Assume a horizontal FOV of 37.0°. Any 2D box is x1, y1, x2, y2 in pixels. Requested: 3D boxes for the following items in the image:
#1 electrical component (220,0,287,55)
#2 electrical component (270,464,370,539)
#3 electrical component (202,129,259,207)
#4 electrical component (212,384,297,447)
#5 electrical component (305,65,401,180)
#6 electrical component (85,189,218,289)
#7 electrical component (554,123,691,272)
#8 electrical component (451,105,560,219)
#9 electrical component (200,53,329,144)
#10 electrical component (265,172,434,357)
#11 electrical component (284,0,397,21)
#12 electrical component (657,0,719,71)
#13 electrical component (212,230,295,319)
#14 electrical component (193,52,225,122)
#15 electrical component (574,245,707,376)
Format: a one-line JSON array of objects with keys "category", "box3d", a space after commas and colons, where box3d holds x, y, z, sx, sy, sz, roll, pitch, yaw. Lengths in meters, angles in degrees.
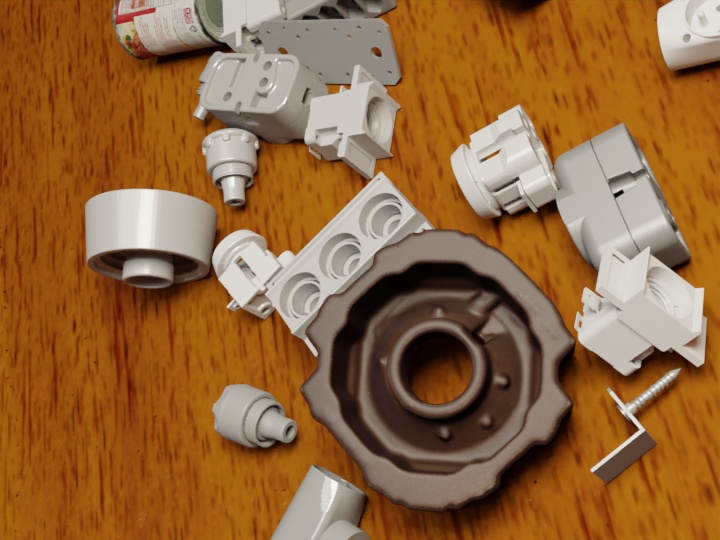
[{"category": "electrical component", "box3d": [-0.087, -0.224, 0.957, 0.064, 0.042, 0.081, -18, 61, 23]}, {"category": "electrical component", "box3d": [-0.020, 0.184, 0.727, 0.079, 0.043, 0.077, 25, 84, 37]}, {"category": "electrical component", "box3d": [-0.108, -0.085, 0.906, 0.048, 0.048, 0.062, -16, 68, 26]}, {"category": "electrical component", "box3d": [-0.075, 0.111, 0.796, 0.062, 0.043, 0.043, 14, 77, 35]}, {"category": "electrical component", "box3d": [-0.007, -0.116, 0.857, 0.064, 0.042, 0.081, -5, 66, 35]}, {"category": "electrical component", "box3d": [-0.172, -0.019, 0.879, 0.108, 0.108, 0.060, -10, 70, 29]}, {"category": "electrical component", "box3d": [0.167, -0.039, 0.703, 0.059, 0.054, 0.095, -27, 57, 20]}, {"category": "electrical component", "box3d": [0.101, -0.071, 0.757, 0.057, 0.058, 0.078, -27, 49, 19]}, {"category": "electrical component", "box3d": [-0.077, -0.143, 0.902, 0.095, 0.059, 0.053, 9, 74, 35]}, {"category": "electrical component", "box3d": [0.000, 0.000, 0.785, 0.121, 0.063, 0.078, -44, 53, 8]}, {"category": "electrical component", "box3d": [-0.020, -0.248, 0.921, 0.083, 0.047, 0.075, -22, 59, 23]}, {"category": "electrical component", "box3d": [0.244, -0.179, 0.724, 0.077, 0.044, 0.079, -9, 65, 29]}, {"category": "electrical component", "box3d": [-0.085, 0.001, 0.851, 0.066, 0.048, 0.055, -47, 60, 5]}, {"category": "electrical component", "box3d": [-0.129, -0.161, 0.960, 0.035, 0.035, 0.061, 28, 87, 38]}, {"category": "electrical component", "box3d": [0.171, 0.028, 0.659, 0.064, 0.081, 0.042, -46, 12, 42]}]
